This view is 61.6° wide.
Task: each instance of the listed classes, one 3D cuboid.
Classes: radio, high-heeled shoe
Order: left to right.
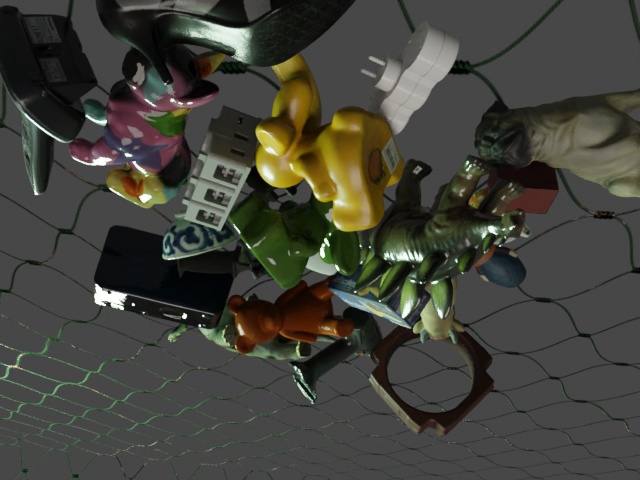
[{"bbox_3d":[-0.268,0.067,0.937,0.230,0.131,0.073,14,143,-11],"label":"radio"},{"bbox_3d":[-0.093,-0.246,0.535,0.249,0.145,0.086,-25,167,-7],"label":"high-heeled shoe"}]

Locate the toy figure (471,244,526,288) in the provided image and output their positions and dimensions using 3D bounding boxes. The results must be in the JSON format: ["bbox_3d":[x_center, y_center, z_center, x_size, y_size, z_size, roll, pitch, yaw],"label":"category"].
[{"bbox_3d":[0.261,0.026,0.850,0.154,0.064,0.058,32,176,-24],"label":"toy figure"}]

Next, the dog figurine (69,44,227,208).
[{"bbox_3d":[-0.184,-0.142,0.649,0.219,0.108,0.191,-19,137,28],"label":"dog figurine"}]

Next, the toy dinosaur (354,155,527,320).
[{"bbox_3d":[0.121,-0.002,0.715,0.105,0.198,0.471,29,174,-12],"label":"toy dinosaur"}]

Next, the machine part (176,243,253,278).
[{"bbox_3d":[-0.169,0.033,0.903,0.139,0.084,0.039,-2,123,-3],"label":"machine part"}]

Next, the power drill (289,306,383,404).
[{"bbox_3d":[0.044,0.241,1.101,0.207,0.086,0.231,-30,146,-13],"label":"power drill"}]

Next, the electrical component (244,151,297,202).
[{"bbox_3d":[-0.077,-0.090,0.774,0.063,0.021,0.094,-16,140,30],"label":"electrical component"}]

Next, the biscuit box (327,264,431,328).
[{"bbox_3d":[0.089,0.083,0.873,0.059,0.063,0.203,41,166,-22],"label":"biscuit box"}]

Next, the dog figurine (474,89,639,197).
[{"bbox_3d":[0.298,-0.106,0.638,0.191,0.121,0.172,-2,144,37],"label":"dog figurine"}]

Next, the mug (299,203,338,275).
[{"bbox_3d":[-0.002,-0.002,0.818,0.107,0.081,0.109,35,130,-13],"label":"mug"}]

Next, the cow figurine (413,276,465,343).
[{"bbox_3d":[0.194,0.088,0.891,0.086,0.127,0.194,-2,142,18],"label":"cow figurine"}]

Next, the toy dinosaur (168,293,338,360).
[{"bbox_3d":[-0.151,0.184,1.109,0.192,0.131,0.404,-9,149,44],"label":"toy dinosaur"}]

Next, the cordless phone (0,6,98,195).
[{"bbox_3d":[-0.327,-0.152,0.618,0.089,0.147,0.184,-13,153,-37],"label":"cordless phone"}]

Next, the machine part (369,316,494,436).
[{"bbox_3d":[0.212,0.254,1.034,0.201,0.201,0.087,44,165,26],"label":"machine part"}]

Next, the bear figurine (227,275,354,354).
[{"bbox_3d":[-0.057,0.134,0.970,0.196,0.120,0.132,-4,171,-36],"label":"bear figurine"}]

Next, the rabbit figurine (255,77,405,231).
[{"bbox_3d":[-0.011,-0.094,0.616,0.173,0.122,0.162,7,151,38],"label":"rabbit figurine"}]

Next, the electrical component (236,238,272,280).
[{"bbox_3d":[-0.078,0.022,0.880,0.048,0.075,0.119,-32,166,20],"label":"electrical component"}]

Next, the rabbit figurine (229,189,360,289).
[{"bbox_3d":[-0.008,-0.018,0.715,0.170,0.121,0.159,-38,112,-4],"label":"rabbit figurine"}]
